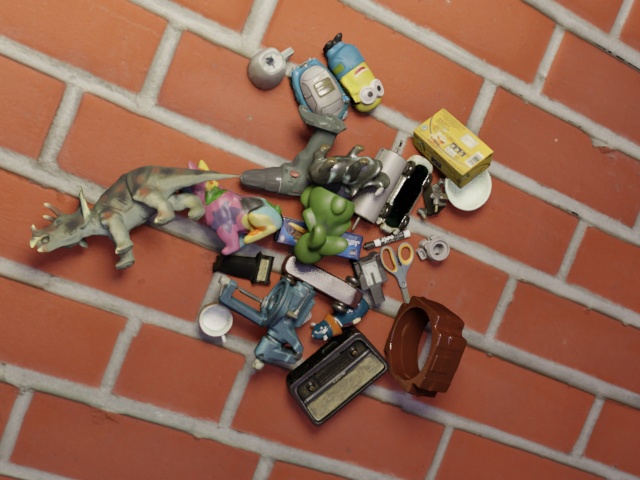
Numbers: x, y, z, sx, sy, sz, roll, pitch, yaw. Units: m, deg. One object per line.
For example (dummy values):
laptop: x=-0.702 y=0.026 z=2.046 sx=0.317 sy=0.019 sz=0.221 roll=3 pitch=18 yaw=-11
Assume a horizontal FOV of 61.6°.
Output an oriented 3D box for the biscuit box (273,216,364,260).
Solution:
biscuit box: x=-0.003 y=-0.004 z=1.254 sx=0.203 sy=0.059 sz=0.062 roll=13 pitch=92 yaw=-15

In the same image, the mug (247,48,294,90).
mug: x=-0.101 y=-0.381 z=1.169 sx=0.109 sy=0.107 sz=0.080 roll=-31 pitch=103 yaw=-6

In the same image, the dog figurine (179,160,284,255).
dog figurine: x=-0.202 y=-0.086 z=1.169 sx=0.192 sy=0.108 sz=0.219 roll=-26 pitch=97 yaw=14

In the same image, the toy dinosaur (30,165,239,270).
toy dinosaur: x=-0.377 y=-0.080 z=1.100 sx=0.405 sy=0.131 sz=0.192 roll=-34 pitch=79 yaw=-7

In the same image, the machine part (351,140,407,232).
machine part: x=0.134 y=-0.126 z=1.266 sx=0.079 sy=0.079 sz=0.243 roll=29 pitch=88 yaw=-14

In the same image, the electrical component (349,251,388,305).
electrical component: x=0.125 y=0.093 z=1.300 sx=0.075 sy=0.048 sz=0.119 roll=-23 pitch=101 yaw=-10

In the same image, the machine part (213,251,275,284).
machine part: x=-0.176 y=0.061 z=1.233 sx=0.139 sy=0.039 sz=0.084 roll=7 pitch=102 yaw=-16

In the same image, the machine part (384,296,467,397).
machine part: x=0.244 y=0.248 z=1.259 sx=0.087 sy=0.202 sz=0.200 roll=16 pitch=99 yaw=-22

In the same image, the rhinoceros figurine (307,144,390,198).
rhinoceros figurine: x=0.067 y=-0.143 z=1.160 sx=0.190 sy=0.073 sz=0.112 roll=3 pitch=127 yaw=-24

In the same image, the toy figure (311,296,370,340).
toy figure: x=0.048 y=0.191 z=1.285 sx=0.154 sy=0.064 sz=0.057 roll=-35 pitch=118 yaw=-8

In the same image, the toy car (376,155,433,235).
toy car: x=0.204 y=-0.108 z=1.296 sx=0.073 sy=0.056 sz=0.201 roll=30 pitch=90 yaw=-21

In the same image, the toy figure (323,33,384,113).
toy figure: x=0.077 y=-0.377 z=1.226 sx=0.082 sy=0.089 sz=0.180 roll=-37 pitch=94 yaw=5

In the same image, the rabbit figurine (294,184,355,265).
rabbit figurine: x=0.009 y=-0.016 z=1.159 sx=0.121 sy=0.159 sz=0.170 roll=24 pitch=96 yaw=-23

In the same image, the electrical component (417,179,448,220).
electrical component: x=0.271 y=-0.093 z=1.295 sx=0.045 sy=0.102 sz=0.078 roll=-8 pitch=75 yaw=-19

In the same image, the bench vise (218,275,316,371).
bench vise: x=-0.130 y=0.164 z=1.181 sx=0.240 sy=0.129 sz=0.223 roll=33 pitch=99 yaw=-16

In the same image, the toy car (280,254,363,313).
toy car: x=0.003 y=0.097 z=1.259 sx=0.202 sy=0.053 sz=0.089 roll=28 pitch=76 yaw=-3

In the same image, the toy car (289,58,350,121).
toy car: x=0.004 y=-0.329 z=1.202 sx=0.109 sy=0.103 sz=0.161 roll=-30 pitch=103 yaw=-10

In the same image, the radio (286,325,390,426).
radio: x=0.038 y=0.320 z=1.290 sx=0.229 sy=0.073 sz=0.131 roll=-38 pitch=103 yaw=-7

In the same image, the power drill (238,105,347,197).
power drill: x=-0.044 y=-0.185 z=1.182 sx=0.232 sy=0.086 sz=0.207 roll=10 pitch=119 yaw=-21

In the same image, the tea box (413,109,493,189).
tea box: x=0.309 y=-0.215 z=1.259 sx=0.098 sy=0.068 sz=0.170 roll=-35 pitch=64 yaw=-7
